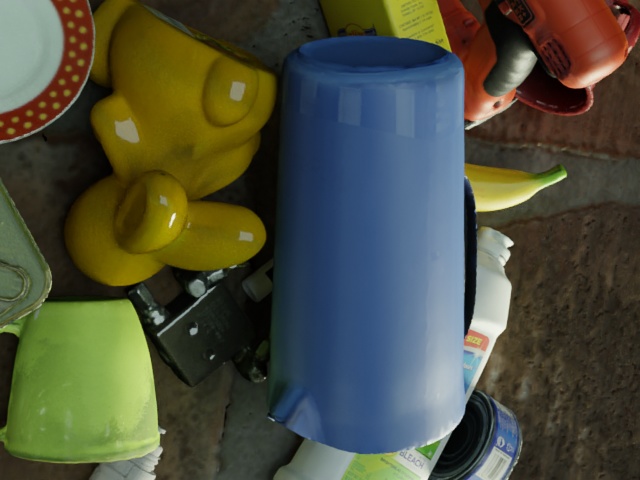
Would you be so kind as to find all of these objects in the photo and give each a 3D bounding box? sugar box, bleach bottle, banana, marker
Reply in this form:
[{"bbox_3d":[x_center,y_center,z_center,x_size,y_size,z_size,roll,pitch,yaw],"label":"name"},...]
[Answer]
[{"bbox_3d":[0.026,-0.190,0.709,0.048,0.093,0.176,-31,112,-20],"label":"sugar box"},{"bbox_3d":[0.070,0.099,0.806,0.102,0.068,0.251,35,79,-30],"label":"bleach bottle"},{"bbox_3d":[0.084,-0.058,0.788,0.197,0.037,0.070,14,125,-25],"label":"banana"},{"bbox_3d":[-0.005,0.001,0.769,0.121,0.020,0.020,-39,115,-17],"label":"marker"}]

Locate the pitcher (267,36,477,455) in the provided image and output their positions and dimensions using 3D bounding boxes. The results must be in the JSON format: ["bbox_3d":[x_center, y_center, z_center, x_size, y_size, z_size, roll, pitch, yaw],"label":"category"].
[{"bbox_3d":[0.038,-0.002,0.679,0.145,0.149,0.243,1,112,1],"label":"pitcher"}]

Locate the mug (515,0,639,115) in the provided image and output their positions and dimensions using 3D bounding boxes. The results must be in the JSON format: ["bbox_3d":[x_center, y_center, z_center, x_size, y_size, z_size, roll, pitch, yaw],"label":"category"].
[{"bbox_3d":[0.187,-0.153,0.794,0.093,0.117,0.081,40,74,-30],"label":"mug"}]

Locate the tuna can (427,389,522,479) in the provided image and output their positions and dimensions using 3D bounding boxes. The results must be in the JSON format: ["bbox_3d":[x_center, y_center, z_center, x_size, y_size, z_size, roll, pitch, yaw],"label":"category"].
[{"bbox_3d":[0.112,0.159,0.826,0.033,0.086,0.086,36,81,-28],"label":"tuna can"}]

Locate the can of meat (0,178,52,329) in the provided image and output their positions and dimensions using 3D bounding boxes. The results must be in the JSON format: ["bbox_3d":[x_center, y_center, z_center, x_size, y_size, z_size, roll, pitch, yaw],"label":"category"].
[{"bbox_3d":[-0.208,-0.005,0.618,0.057,0.084,0.102,-32,113,-21],"label":"can of meat"}]

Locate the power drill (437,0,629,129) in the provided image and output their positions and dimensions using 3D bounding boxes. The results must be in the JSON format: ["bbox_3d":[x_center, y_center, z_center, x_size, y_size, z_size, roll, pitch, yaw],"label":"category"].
[{"bbox_3d":[0.105,-0.162,0.697,0.057,0.188,0.184,-29,87,-14],"label":"power drill"}]
